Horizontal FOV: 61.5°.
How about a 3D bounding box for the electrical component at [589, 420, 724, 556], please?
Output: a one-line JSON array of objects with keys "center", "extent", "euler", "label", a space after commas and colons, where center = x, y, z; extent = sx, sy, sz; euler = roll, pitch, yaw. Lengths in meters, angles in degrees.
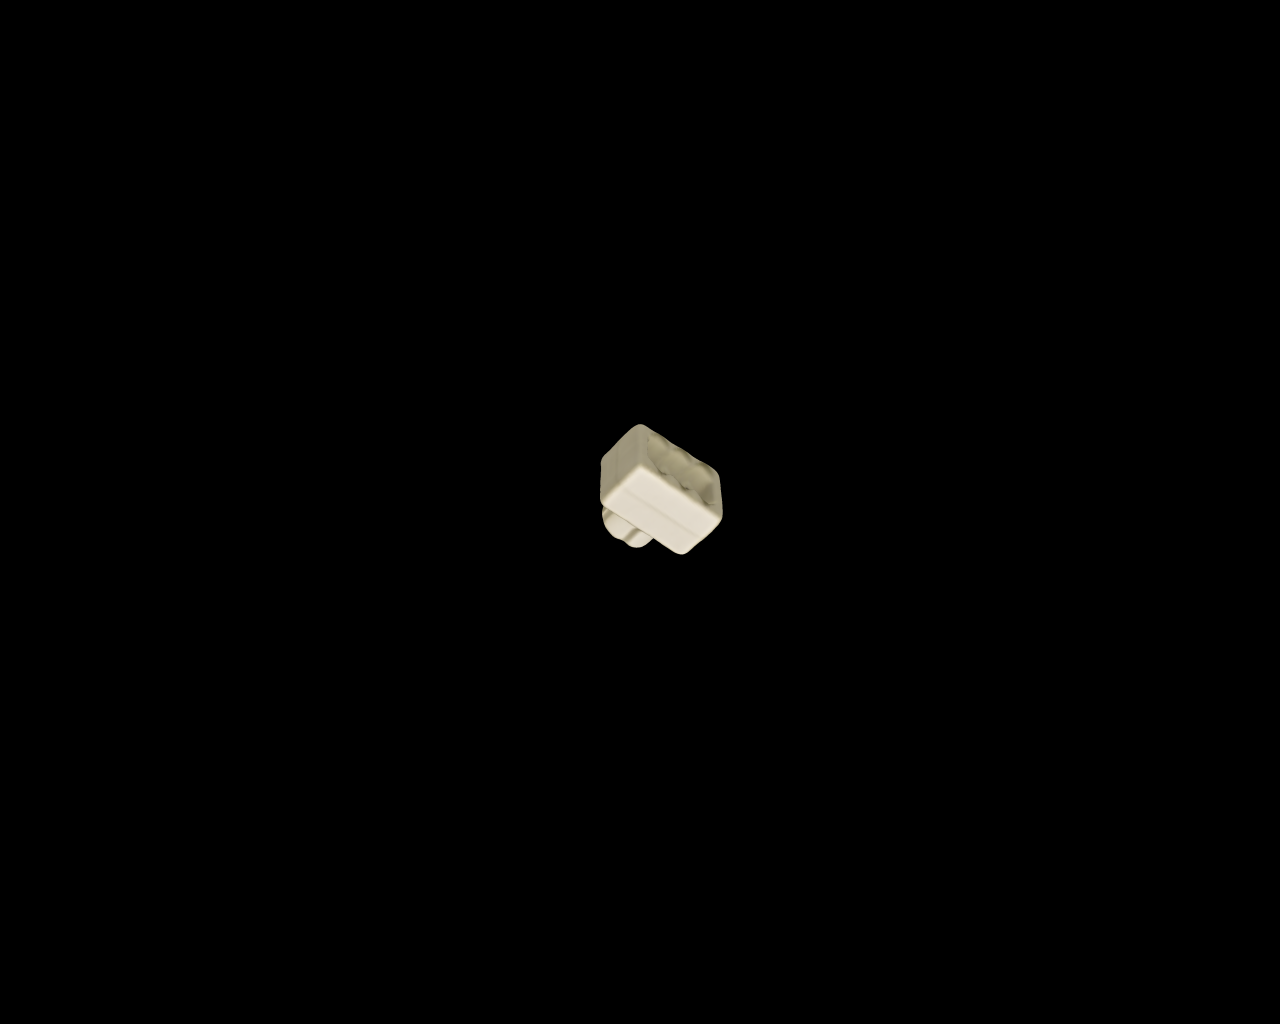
[{"center": [0.001, -0.003, 0.650], "extent": [0.065, 0.047, 0.076], "euler": [33, -58, -24], "label": "electrical component"}]
